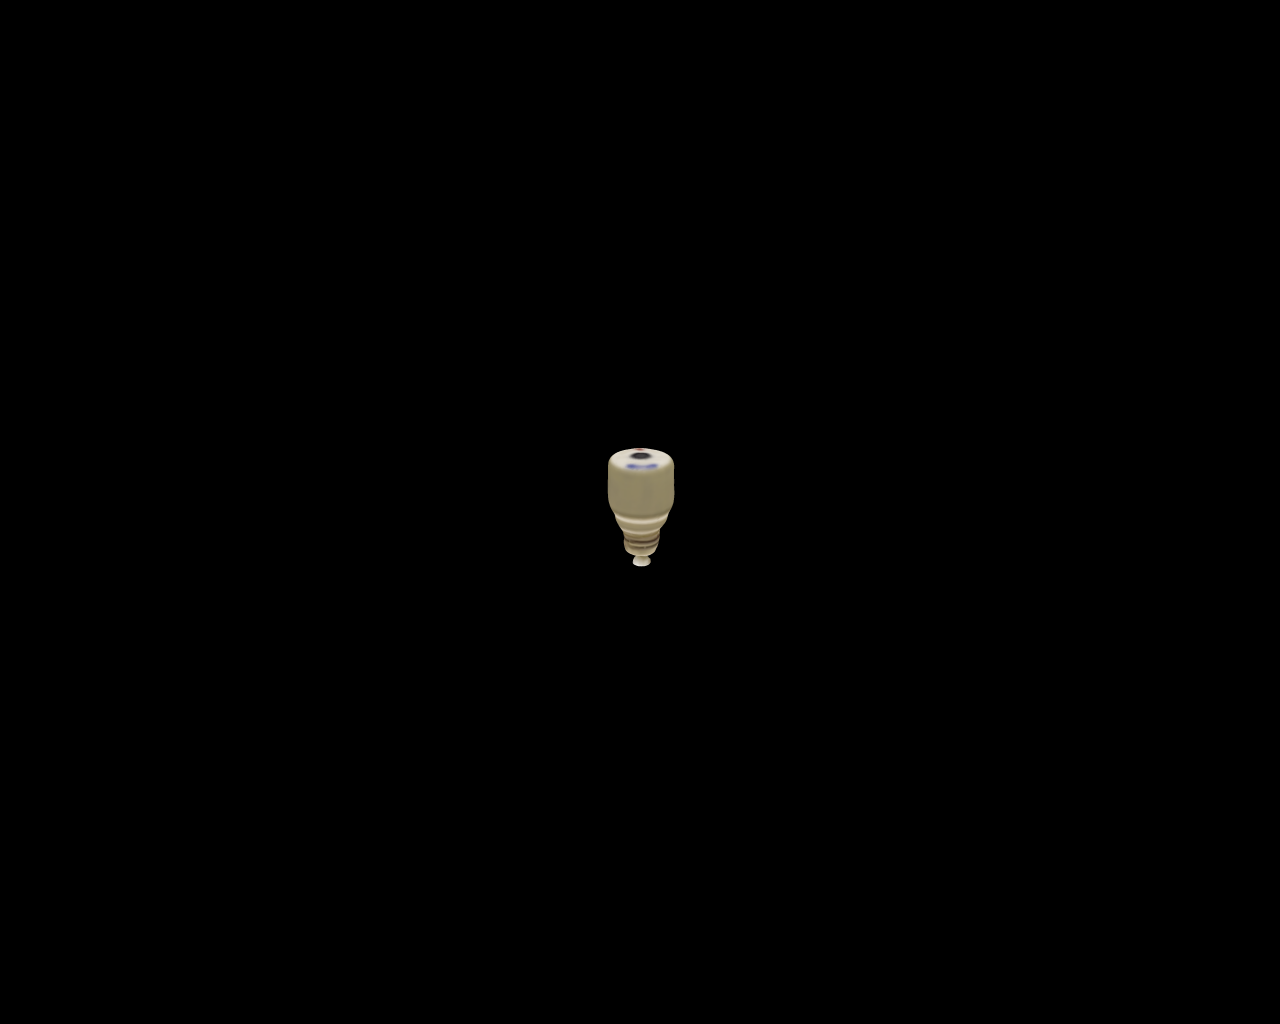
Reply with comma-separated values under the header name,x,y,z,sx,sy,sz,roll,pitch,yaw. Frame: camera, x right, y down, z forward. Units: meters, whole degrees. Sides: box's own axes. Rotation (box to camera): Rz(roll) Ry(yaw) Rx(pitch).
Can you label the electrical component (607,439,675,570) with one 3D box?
name,x,y,z,sx,sy,sz,roll,pitch,yaw
electrical component,0.001,-0.003,0.650,0.040,0.078,0.040,0,24,0
